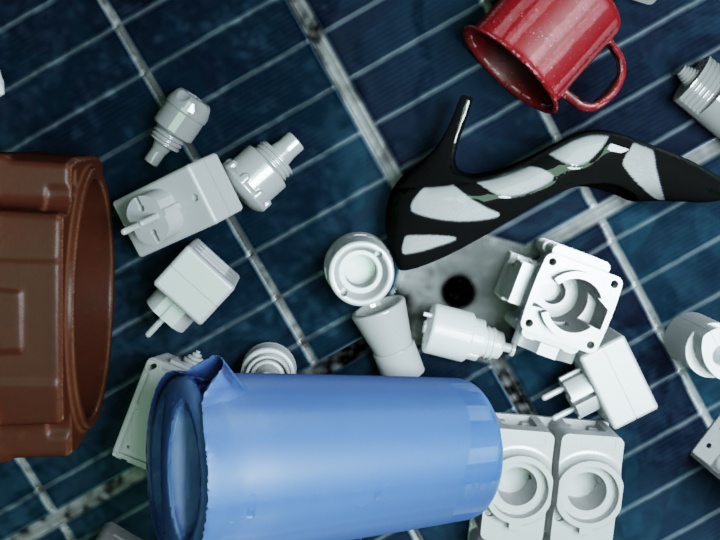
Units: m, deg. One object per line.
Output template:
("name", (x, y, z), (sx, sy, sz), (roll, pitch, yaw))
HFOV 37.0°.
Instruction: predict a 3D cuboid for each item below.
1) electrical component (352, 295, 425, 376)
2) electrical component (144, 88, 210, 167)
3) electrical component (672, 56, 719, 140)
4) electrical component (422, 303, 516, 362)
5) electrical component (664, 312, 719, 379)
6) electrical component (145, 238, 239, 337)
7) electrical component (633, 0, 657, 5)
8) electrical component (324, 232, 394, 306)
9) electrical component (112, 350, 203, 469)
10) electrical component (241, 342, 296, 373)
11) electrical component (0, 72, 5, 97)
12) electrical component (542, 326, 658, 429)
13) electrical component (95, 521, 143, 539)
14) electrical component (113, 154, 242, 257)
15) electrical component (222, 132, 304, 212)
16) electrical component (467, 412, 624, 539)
("electrical component", (0.025, 0.058, 0.845), (0.044, 0.044, 0.065), (-21, 103, 0))
("electrical component", (-0.143, -0.106, 0.819), (0.035, 0.035, 0.061), (35, 97, -6))
("electrical component", (0.278, -0.129, 0.831), (0.081, 0.043, 0.043), (38, 94, -7))
("electrical component", (0.084, 0.053, 0.847), (0.078, 0.040, 0.040), (14, 96, -5))
("electrical component", (0.271, 0.061, 0.836), (0.043, 0.081, 0.043), (0, 97, -3))
("electrical component", (-0.136, 0.021, 0.820), (0.047, 0.065, 0.076), (43, 93, -7))
("electrical component", (0.195, -0.239, 0.787), (0.100, 0.100, 0.048), (16, 84, -4))
("electrical component", (0.000, 0.000, 0.833), (0.055, 0.047, 0.055), (0, 97, -3))
("electrical component", (-0.140, 0.106, 0.831), (0.062, 0.061, 0.096), (21, 92, 4))
("electrical component", (-0.071, 0.081, 0.832), (0.043, 0.062, 0.043), (0, 97, -3))
("electrical component", (-0.293, -0.155, 0.802), (0.043, 0.043, 0.062), (-15, 96, -1))
("electrical component", (0.183, 0.093, 0.853), (0.077, 0.047, 0.065), (-27, 98, 1))
("electrical component", (-0.180, 0.249, 0.851), (0.089, 0.055, 0.050), (33, 95, -6))
("electrical component", (-0.145, -0.042, 0.791), (0.083, 0.076, 0.047), (-21, 99, 33))
("electrical component", (-0.072, -0.079, 0.822), (0.062, 0.048, 0.048), (-42, 97, -6))
("electrical component", (0.144, 0.214, 0.860), (0.105, 0.060, 0.186), (5, 97, -3))
